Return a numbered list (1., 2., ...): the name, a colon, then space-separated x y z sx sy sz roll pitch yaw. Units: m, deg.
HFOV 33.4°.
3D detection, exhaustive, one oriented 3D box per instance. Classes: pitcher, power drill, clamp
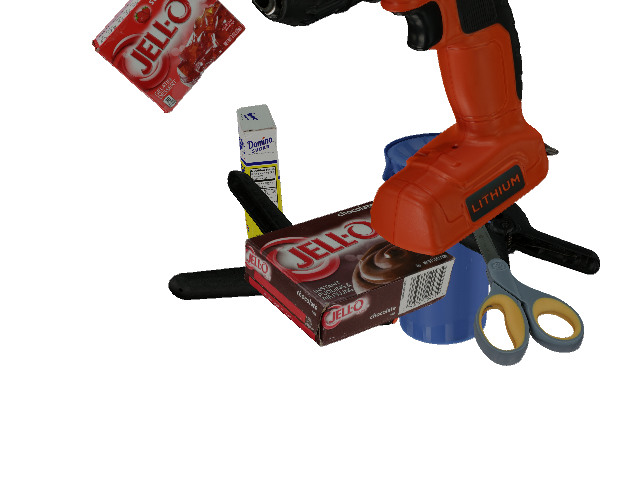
1. pitcher: 0.156 -0.005 1.296 0.149 0.243 0.145 0 23 8
2. power drill: 0.052 -0.089 0.520 0.184 0.187 0.057 -32 41 -28
3. clamp: 0.196 -0.003 1.075 0.120 0.039 0.171 -9 43 -21
4. clamp: -0.026 0.031 0.978 0.210 0.036 0.164 28 48 5

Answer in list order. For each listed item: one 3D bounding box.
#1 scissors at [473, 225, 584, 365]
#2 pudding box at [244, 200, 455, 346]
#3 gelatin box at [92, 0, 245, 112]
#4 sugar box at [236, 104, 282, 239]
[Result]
1. scissors: 0.170 0.033 0.901 0.096 0.016 0.201 6 38 5
2. pudding box: 0.018 0.019 0.717 0.113 0.039 0.090 -16 38 -34
3. gelatin box: -0.112 -0.151 0.791 0.073 0.089 0.030 41 4 -29
4. sugar box: -0.073 -0.068 1.300 0.048 0.176 0.093 -9 25 -6
